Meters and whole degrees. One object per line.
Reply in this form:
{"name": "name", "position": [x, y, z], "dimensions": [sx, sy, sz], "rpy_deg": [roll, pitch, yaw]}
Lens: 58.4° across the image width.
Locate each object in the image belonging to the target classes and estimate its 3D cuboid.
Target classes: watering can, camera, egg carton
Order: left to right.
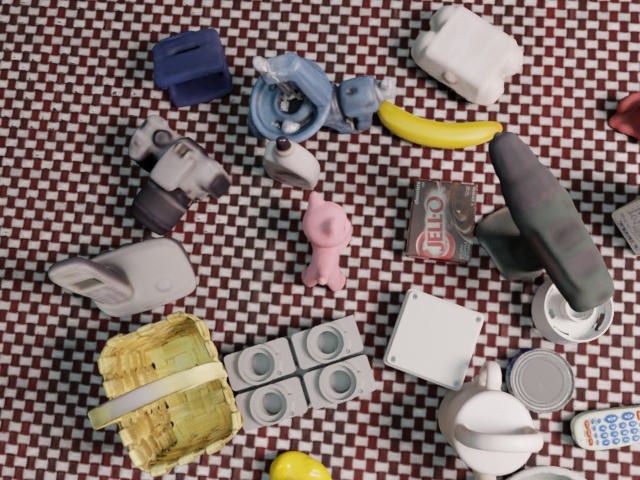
{"name": "camera", "position": [-0.223, -0.087, 0.817], "dimensions": [0.143, 0.101, 0.137], "rpy_deg": [37, 86, 7]}
{"name": "egg carton", "position": [0.212, -0.268, 0.834], "dimensions": [0.150, 0.069, 0.107], "rpy_deg": [35, 85, 7]}
{"name": "watering can", "position": [0.211, 0.242, 0.701], "dimensions": [0.101, 0.194, 0.173], "rpy_deg": [-18, 81, 1]}

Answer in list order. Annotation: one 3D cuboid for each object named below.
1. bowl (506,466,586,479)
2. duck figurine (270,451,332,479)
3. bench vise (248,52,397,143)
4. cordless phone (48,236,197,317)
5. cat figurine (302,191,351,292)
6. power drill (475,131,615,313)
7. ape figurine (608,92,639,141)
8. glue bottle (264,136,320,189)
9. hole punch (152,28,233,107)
{"name": "bowl", "position": [0.286, 0.372, 0.739], "dimensions": [0.167, 0.075, 0.167], "rpy_deg": [0, 82, 3]}
{"name": "duck figurine", "position": [-0.026, 0.333, 0.756], "dimensions": [0.077, 0.086, 0.104], "rpy_deg": [-43, 82, -3]}
{"name": "bench vise", "position": [-0.009, -0.208, 0.762], "dimensions": [0.207, 0.220, 0.121], "rpy_deg": [-25, 81, 0]}
{"name": "cordless phone", "position": [-0.256, 0.043, 0.758], "dimensions": [0.147, 0.185, 0.094], "rpy_deg": [-21, 81, 0]}
{"name": "cat figurine", "position": [0.007, 0.003, 0.784], "dimensions": [0.067, 0.118, 0.128], "rpy_deg": [5, 82, 4]}
{"name": "power drill", "position": [0.266, -0.014, 0.726], "dimensions": [0.075, 0.208, 0.229], "rpy_deg": [-33, 81, -1]}
{"name": "ape figurine", "position": [0.461, -0.176, 0.797], "dimensions": [0.076, 0.092, 0.078], "rpy_deg": [-18, 81, 1]}
{"name": "glue bottle", "position": [-0.043, -0.110, 0.774], "dimensions": [0.078, 0.173, 0.037], "rpy_deg": [11, 83, 5]}
{"name": "hole punch", "position": [-0.194, -0.263, 0.845], "dimensions": [0.108, 0.091, 0.101], "rpy_deg": [-16, 81, 1]}
